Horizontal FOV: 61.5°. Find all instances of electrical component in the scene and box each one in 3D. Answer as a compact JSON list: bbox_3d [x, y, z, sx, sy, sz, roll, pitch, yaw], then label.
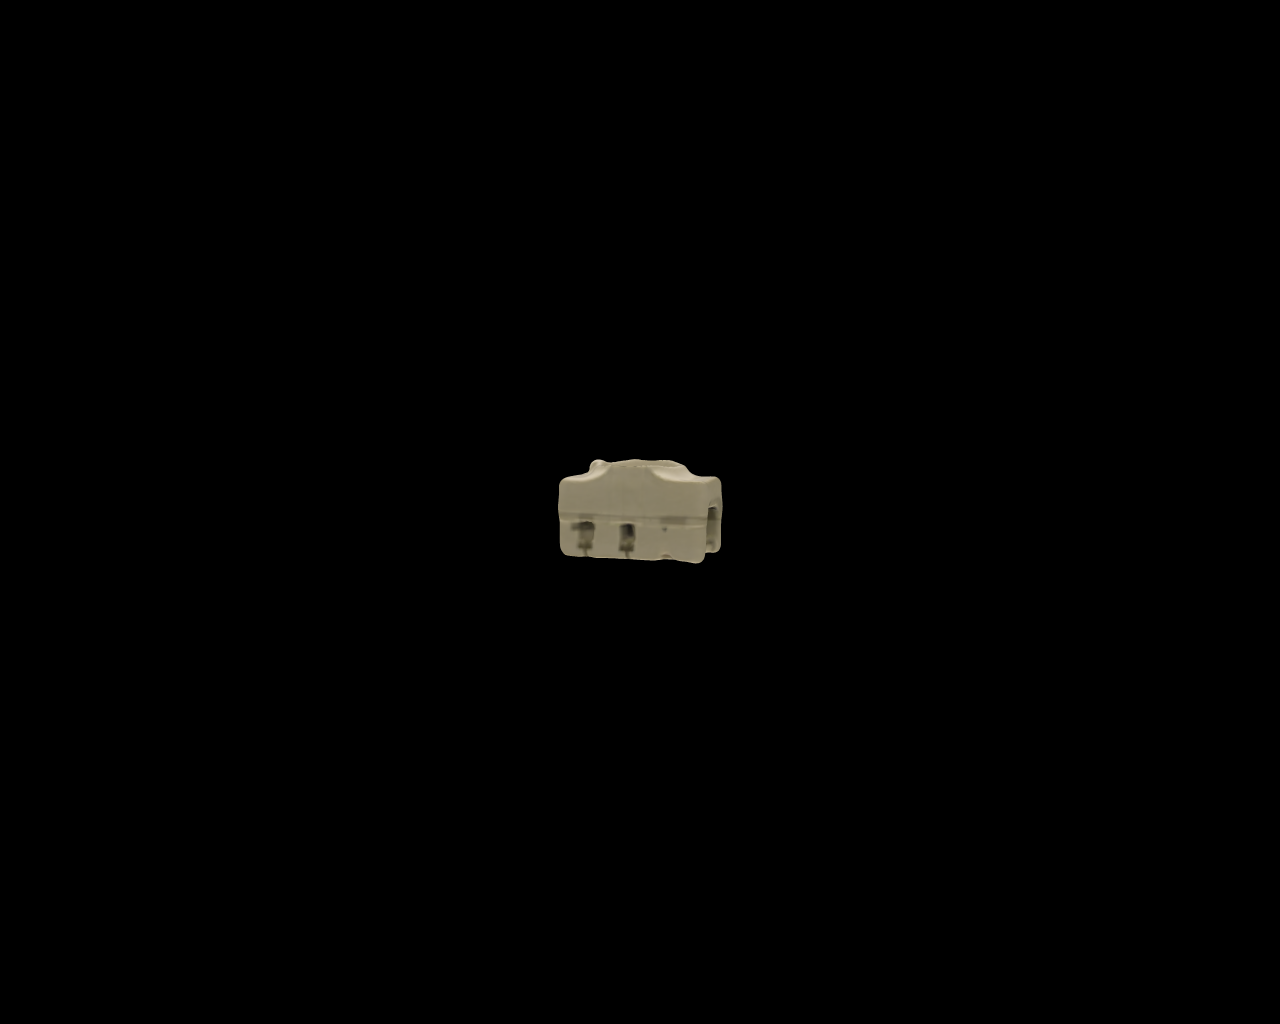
[{"bbox_3d":[0.001,-0.003,0.650,0.089,0.055,0.050,2,8,18],"label":"electrical component"}]
